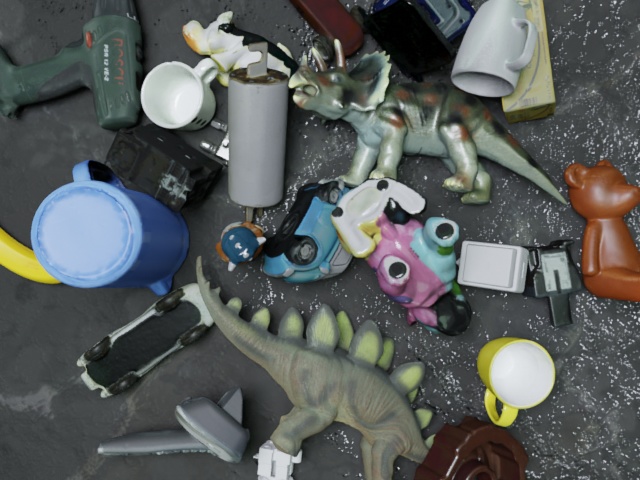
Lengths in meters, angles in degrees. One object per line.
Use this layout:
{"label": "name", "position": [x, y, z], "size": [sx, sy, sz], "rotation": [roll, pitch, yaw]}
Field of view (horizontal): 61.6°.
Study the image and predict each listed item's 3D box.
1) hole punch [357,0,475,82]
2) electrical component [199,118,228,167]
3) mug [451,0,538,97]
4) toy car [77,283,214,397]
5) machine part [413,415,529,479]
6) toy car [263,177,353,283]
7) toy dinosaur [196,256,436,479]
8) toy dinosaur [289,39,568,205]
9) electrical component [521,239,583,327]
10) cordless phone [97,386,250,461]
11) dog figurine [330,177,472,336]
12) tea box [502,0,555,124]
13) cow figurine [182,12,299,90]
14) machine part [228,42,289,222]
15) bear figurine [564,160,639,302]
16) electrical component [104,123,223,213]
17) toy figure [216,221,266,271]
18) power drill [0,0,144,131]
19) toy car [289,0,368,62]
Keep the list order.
{"label": "hole punch", "position": [0.136, -0.298, 0.733], "size": [0.142, 0.116, 0.092], "rotation": [38, 74, -25]}
{"label": "electrical component", "position": [-0.119, -0.134, 0.765], "size": [0.094, 0.021, 0.063], "rotation": [26, 87, -3]}
{"label": "mug", "position": [0.223, -0.246, 0.670], "size": [0.081, 0.110, 0.107], "rotation": [15, 87, -21]}
{"label": "toy car", "position": [-0.234, 0.136, 0.734], "size": [0.202, 0.056, 0.073], "rotation": [-35, 97, -3]}
{"label": "machine part", "position": [0.204, 0.328, 0.722], "size": [0.179, 0.056, 0.179], "rotation": [-2, 94, -29]}
{"label": "toy car", "position": [-0.002, -0.002, 0.737], "size": [0.103, 0.109, 0.161], "rotation": [36, 74, -24]}
{"label": "toy dinosaur", "position": [0.012, 0.194, 0.726], "size": [0.471, 0.105, 0.198], "rotation": [30, 79, -11]}
{"label": "toy dinosaur", "position": [0.149, -0.157, 0.742], "size": [0.405, 0.131, 0.192], "rotation": [7, 88, -9]}
{"label": "electrical component", "position": [0.333, 0.061, 0.773], "size": [0.075, 0.048, 0.119], "rotation": [-12, 89, -3]}
{"label": "cordless phone", "position": [-0.188, 0.245, 0.679], "size": [0.184, 0.146, 0.089], "rotation": [-2, 68, -15]}
{"label": "dog figurine", "position": [0.116, 0.036, 0.706], "size": [0.108, 0.219, 0.192], "rotation": [-42, 57, -6]}
{"label": "tea box", "position": [0.283, -0.258, 0.749], "size": [0.068, 0.098, 0.169], "rotation": [-8, 87, 22]}
{"label": "cow figurine", "position": [-0.105, -0.259, 0.748], "size": [0.167, 0.068, 0.098], "rotation": [41, 81, -5]}
{"label": "machine part", "position": [-0.081, -0.132, 0.702], "size": [0.079, 0.079, 0.243], "rotation": [3, 121, -3]}
{"label": "bear figurine", "position": [0.421, -0.019, 0.747], "size": [0.120, 0.132, 0.195], "rotation": [-5, 92, -32]}
{"label": "electrical component", "position": [-0.196, -0.099, 0.704], "size": [0.115, 0.134, 0.058], "rotation": [34, 107, -4]}
{"label": "toy figure", "position": [-0.104, 0.006, 0.695], "size": [0.058, 0.154, 0.064], "rotation": [23, 88, -5]}
{"label": "power drill", "position": [-0.346, -0.257, 0.734], "size": [0.207, 0.086, 0.232], "rotation": [-12, 92, -11]}
{"label": "toy car", "position": [-0.015, -0.345, 0.764], "size": [0.089, 0.053, 0.202], "rotation": [-44, 95, -9]}
